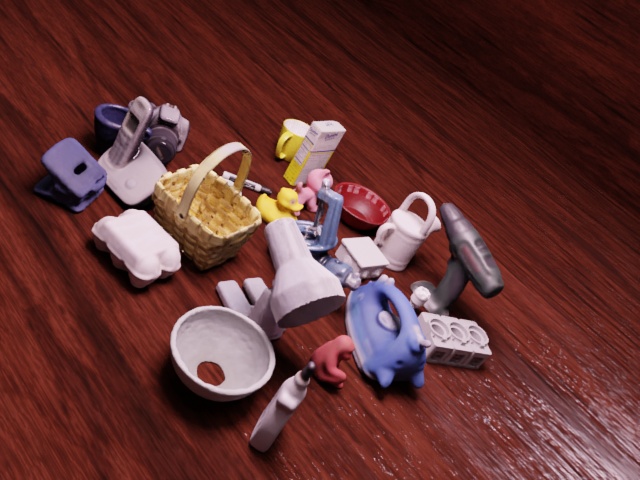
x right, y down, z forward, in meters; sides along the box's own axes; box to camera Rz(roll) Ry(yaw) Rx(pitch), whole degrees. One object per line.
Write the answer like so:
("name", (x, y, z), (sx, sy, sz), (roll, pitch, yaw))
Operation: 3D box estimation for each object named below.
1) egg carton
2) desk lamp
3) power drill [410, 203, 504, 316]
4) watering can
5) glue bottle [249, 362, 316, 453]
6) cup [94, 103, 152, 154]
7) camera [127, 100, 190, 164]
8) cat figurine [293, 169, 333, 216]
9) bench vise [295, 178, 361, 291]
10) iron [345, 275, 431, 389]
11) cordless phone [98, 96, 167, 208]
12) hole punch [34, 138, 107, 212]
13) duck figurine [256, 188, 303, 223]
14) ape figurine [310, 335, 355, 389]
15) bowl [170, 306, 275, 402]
("egg carton", (-0.316, 0.012, 0.995), (0.150, 0.069, 0.107), (41, 35, 15))
("desk lamp", (-0.069, 0.081, 0.967), (0.118, 0.213, 0.202), (-4, 47, -41))
("power drill", (0.296, 0.062, 1.282), (0.076, 0.208, 0.229), (-5, 47, -41))
("watering can", (0.209, -0.029, 1.346), (0.100, 0.194, 0.173), (42, 35, 17))
("glue bottle", (-0.047, 0.232, 0.826), (0.037, 0.173, 0.078), (31, 33, 1))
("cup", (-0.416, -0.217, 1.193), (0.118, 0.095, 0.091), (20, 35, -16))
("camera", (-0.360, -0.238, 1.258), (0.143, 0.100, 0.136), (16, 36, -21))
("cat figurine", (-0.020, -0.126, 1.361), (0.067, 0.117, 0.128), (45, 36, 21))
("bench vise", (0.015, -0.001, 1.134), (0.207, 0.219, 0.122), (33, 33, 3))
("iron", (0.129, 0.152, 1.096), (0.119, 0.141, 0.257), (9, 39, -30))
("cordless phone", (-0.346, -0.168, 1.101), (0.147, 0.185, 0.094), (44, 36, 19))
("hole punch", (-0.447, -0.122, 1.047), (0.101, 0.091, 0.108), (26, 34, -7))
("duck figurine", (-0.086, -0.080, 1.279), (0.104, 0.086, 0.077), (30, 33, -1))
("ape figurine", (0.029, 0.203, 0.996), (0.076, 0.092, 0.078), (30, 33, -1))
("bowl", (-0.158, 0.187, 0.886), (0.168, 0.074, 0.167), (21, 35, -15))
